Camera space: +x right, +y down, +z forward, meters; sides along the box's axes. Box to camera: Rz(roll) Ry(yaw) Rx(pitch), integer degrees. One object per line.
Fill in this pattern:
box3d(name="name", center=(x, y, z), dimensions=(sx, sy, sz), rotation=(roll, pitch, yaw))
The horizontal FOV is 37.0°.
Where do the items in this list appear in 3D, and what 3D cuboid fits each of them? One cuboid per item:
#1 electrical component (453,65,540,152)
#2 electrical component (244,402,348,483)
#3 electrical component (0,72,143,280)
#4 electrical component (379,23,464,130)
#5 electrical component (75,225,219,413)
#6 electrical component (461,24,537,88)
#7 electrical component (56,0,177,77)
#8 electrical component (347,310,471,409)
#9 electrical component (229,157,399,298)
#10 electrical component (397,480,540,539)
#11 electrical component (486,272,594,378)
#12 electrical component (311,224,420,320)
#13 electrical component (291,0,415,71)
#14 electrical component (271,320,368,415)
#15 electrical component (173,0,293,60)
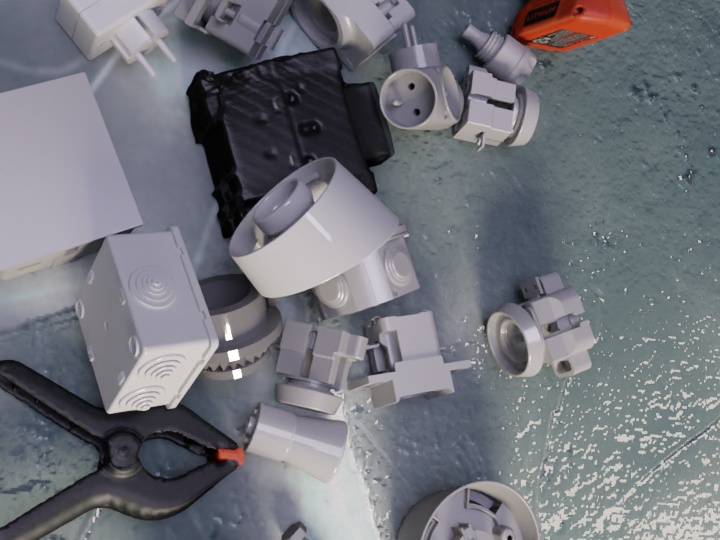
box3d(name="electrical component", center=(0.107, -0.123, 0.840), dimensions=(0.055, 0.048, 0.066), rotation=(11, 75, -11))
box3d(name="electrical component", center=(-0.046, 0.115, 0.733), dimensions=(0.065, 0.044, 0.044), rotation=(19, 73, -12))
box3d(name="electrical component", center=(-0.247, -0.043, 0.675), dimensions=(0.186, 0.060, 0.105), rotation=(-20, 87, -24))
box3d(name="electrical component", center=(0.043, -0.143, 0.794), dimensions=(0.044, 0.077, 0.079), rotation=(-11, 93, 21))
box3d(name="electrical component", center=(-0.137, 0.033, 0.672), dimensions=(0.048, 0.099, 0.099), rotation=(-6, 61, -34))
box3d(name="electrical component", center=(0.108, -0.173, 0.857), dimensions=(0.061, 0.035, 0.035), rotation=(35, 69, -9))
box3d(name="electrical component", center=(-0.159, -0.169, 0.743), dimensions=(0.066, 0.047, 0.076), rotation=(-40, 95, -24))
box3d(name="electrical component", center=(0.033, 0.063, 0.774), dimensions=(0.081, 0.042, 0.063), rotation=(-6, 80, -23))
box3d(name="electrical component", center=(-0.032, -0.023, 0.685), dimensions=(0.064, 0.099, 0.099), rotation=(48, 66, -22))
box3d(name="electrical component", center=(0.075, 0.197, 0.750), dimensions=(0.099, 0.064, 0.099), rotation=(5, 77, -21))
box3d(name="electrical component", center=(0.133, 0.047, 0.808), dimensions=(0.057, 0.058, 0.078), rotation=(-18, 86, -27))
box3d(name="electrical component", center=(0.000, 0.000, 0.754), dimensions=(0.080, 0.080, 0.051), rotation=(-19, 92, -24))
box3d(name="electrical component", center=(-0.014, -0.202, 0.805), dimensions=(0.056, 0.050, 0.089), rotation=(-43, 96, -24))
box3d(name="electrical component", center=(-0.031, 0.068, 0.741), dimensions=(0.066, 0.048, 0.055), rotation=(9, 79, 21))
box3d(name="electrical component", center=(-0.067, -0.211, 0.741), dimensions=(0.063, 0.079, 0.121), rotation=(32, 100, 3))
